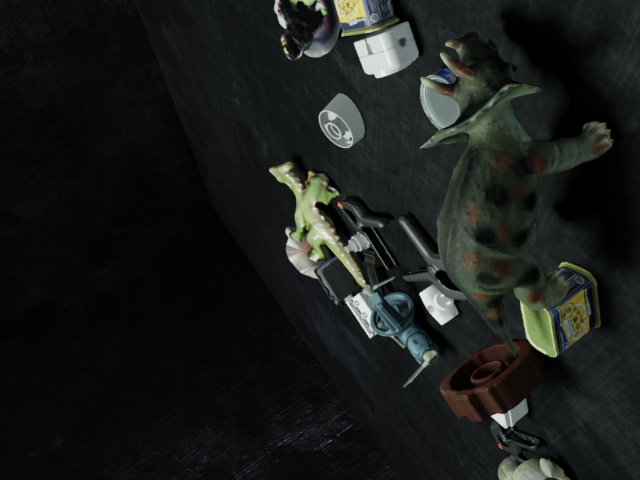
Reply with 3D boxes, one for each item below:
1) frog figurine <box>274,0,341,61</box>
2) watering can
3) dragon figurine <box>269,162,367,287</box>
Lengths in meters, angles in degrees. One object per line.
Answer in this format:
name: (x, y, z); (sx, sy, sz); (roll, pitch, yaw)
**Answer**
frog figurine: (-0.018, -0.394, 0.898); (0.135, 0.122, 0.163); (57, -158, -22)
watering can: (0.003, 0.084, 1.617); (0.350, 0.104, 0.223); (49, -177, 12)
dragon figurine: (0.004, -0.070, 1.392); (0.415, 0.124, 0.237); (41, 149, 27)
